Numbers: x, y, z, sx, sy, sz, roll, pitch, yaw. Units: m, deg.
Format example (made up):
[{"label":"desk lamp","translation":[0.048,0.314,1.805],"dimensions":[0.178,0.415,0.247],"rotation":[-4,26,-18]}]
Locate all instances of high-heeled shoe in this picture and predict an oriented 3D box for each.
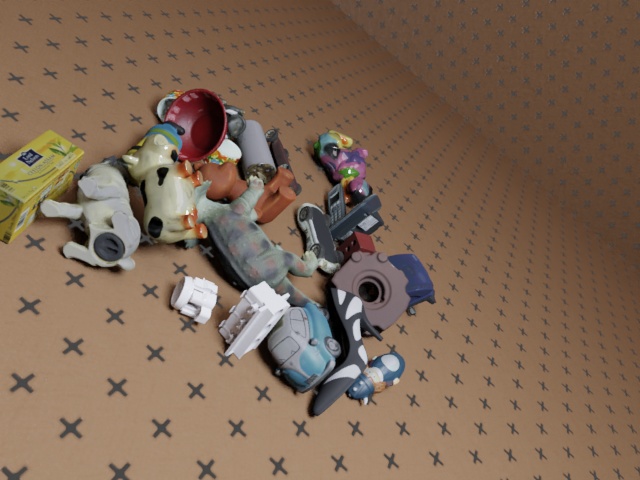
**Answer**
[{"label":"high-heeled shoe","translation":[0.020,0.189,0.975],"dimensions":[0.145,0.086,0.249],"rotation":[41,44,8]}]

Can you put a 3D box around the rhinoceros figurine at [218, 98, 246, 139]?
[{"label":"rhinoceros figurine","translation":[-0.235,-0.291,1.260],"dimensions":[0.112,0.073,0.191],"rotation":[16,16,-48]}]

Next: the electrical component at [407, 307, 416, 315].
[{"label":"electrical component","translation":[0.215,0.130,1.280],"dimensions":[0.021,0.063,0.094],"rotation":[12,43,-36]}]

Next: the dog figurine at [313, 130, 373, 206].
[{"label":"dog figurine","translation":[0.061,-0.183,1.464],"dimensions":[0.191,0.108,0.219],"rotation":[30,36,-17]}]

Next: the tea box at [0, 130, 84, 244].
[{"label":"tea box","translation":[-0.446,-0.086,0.825],"dimensions":[0.068,0.098,0.170],"rotation":[33,31,-13]}]

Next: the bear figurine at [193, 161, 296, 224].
[{"label":"bear figurine","translation":[-0.166,-0.120,1.134],"dimensions":[0.195,0.132,0.120],"rotation":[33,27,-24]}]

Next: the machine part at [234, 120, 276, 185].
[{"label":"machine part","translation":[-0.159,-0.210,1.292],"dimensions":[0.079,0.079,0.243],"rotation":[14,42,-36]}]

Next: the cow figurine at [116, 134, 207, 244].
[{"label":"cow figurine","translation":[-0.266,-0.087,0.900],"dimensions":[0.085,0.127,0.195],"rotation":[57,21,-72]}]

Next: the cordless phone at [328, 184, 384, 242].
[{"label":"cordless phone","translation":[0.078,-0.089,1.323],"dimensions":[0.088,0.146,0.184],"rotation":[29,36,-32]}]

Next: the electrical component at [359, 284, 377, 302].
[{"label":"electrical component","translation":[0.106,0.097,1.210],"dimensions":[0.045,0.078,0.102],"rotation":[9,32,-4]}]

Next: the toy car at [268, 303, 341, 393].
[{"label":"toy car","translation":[-0.037,0.169,0.923],"dimensions":[0.103,0.109,0.162],"rotation":[33,28,-31]}]

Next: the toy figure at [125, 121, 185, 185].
[{"label":"toy figure","translation":[-0.330,-0.172,1.068],"dimensions":[0.089,0.082,0.180],"rotation":[14,44,-7]}]

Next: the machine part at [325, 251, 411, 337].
[{"label":"machine part","translation":[0.102,0.109,1.123],"dimensions":[0.179,0.056,0.179],"rotation":[4,70,-12]}]

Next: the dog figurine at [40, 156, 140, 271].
[{"label":"dog figurine","translation":[-0.344,-0.046,0.899],"dimensions":[0.191,0.121,0.172],"rotation":[-85,157,-72]}]

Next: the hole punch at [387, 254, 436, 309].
[{"label":"hole punch","translation":[0.191,0.090,1.231],"dimensions":[0.092,0.116,0.142],"rotation":[68,-3,-52]}]

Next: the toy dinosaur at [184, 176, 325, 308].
[{"label":"toy dinosaur","translation":[-0.135,0.023,1.010],"dimensions":[0.405,0.131,0.192],"rotation":[49,48,1]}]

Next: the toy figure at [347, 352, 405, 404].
[{"label":"toy figure","translation":[0.107,0.257,1.025],"dimensions":[0.064,0.057,0.154],"rotation":[14,17,36]}]

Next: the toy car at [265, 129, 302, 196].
[{"label":"toy car","translation":[-0.098,-0.193,1.339],"dimensions":[0.089,0.053,0.202],"rotation":[55,10,-52]}]

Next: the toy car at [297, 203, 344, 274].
[{"label":"toy car","translation":[-0.003,-0.004,1.227],"dimensions":[0.073,0.056,0.202],"rotation":[21,38,-38]}]
